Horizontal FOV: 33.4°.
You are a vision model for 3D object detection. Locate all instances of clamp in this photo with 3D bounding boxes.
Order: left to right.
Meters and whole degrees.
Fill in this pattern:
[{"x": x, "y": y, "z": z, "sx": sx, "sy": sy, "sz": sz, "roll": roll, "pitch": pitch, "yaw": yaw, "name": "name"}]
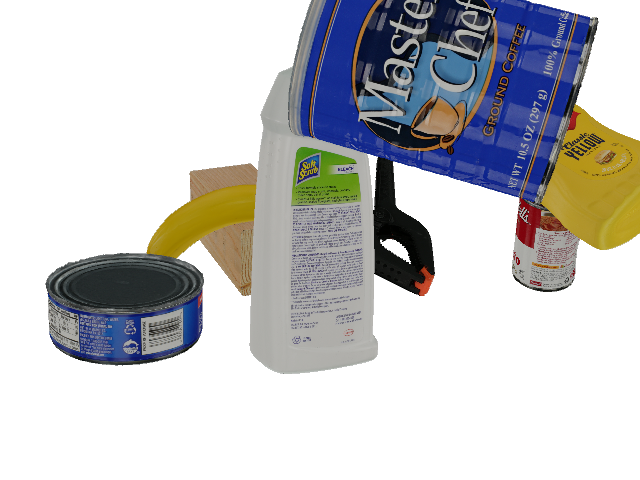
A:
[{"x": 0.052, "y": -0.018, "z": 1.211, "sx": 0.164, "sy": 0.210, "sz": 0.036, "roll": -14, "pitch": -38, "yaw": -24, "name": "clamp"}]

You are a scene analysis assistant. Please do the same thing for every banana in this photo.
[{"x": -0.102, "y": -0.016, "z": 1.062, "sx": 0.198, "sy": 0.069, "sz": 0.037, "roll": -14, "pitch": 22, "yaw": 21, "name": "banana"}]

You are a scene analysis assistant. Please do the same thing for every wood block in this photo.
[{"x": -0.094, "y": -0.018, "z": 1.362, "sx": 0.090, "sy": 0.090, "sz": 0.206, "roll": -8, "pitch": 27, "yaw": -22, "name": "wood block"}]

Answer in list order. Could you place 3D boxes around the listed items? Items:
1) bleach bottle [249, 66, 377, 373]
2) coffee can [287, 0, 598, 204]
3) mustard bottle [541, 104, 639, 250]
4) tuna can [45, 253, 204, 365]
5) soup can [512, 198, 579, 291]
[{"x": 0.001, "y": -0.029, "z": 0.804, "sx": 0.102, "sy": 0.251, "sz": 0.068, "roll": -6, "pitch": 20, "yaw": -29, "name": "bleach bottle"}, {"x": 0.065, "y": -0.087, "z": 0.573, "sx": 0.140, "sy": 0.103, "sz": 0.102, "roll": 17, "pitch": 3, "yaw": 8, "name": "coffee can"}, {"x": 0.182, "y": -0.072, "z": 0.851, "sx": 0.096, "sy": 0.058, "sz": 0.192, "roll": -34, "pitch": 51, "yaw": -22, "name": "mustard bottle"}, {"x": -0.107, "y": 0.037, "z": 0.591, "sx": 0.086, "sy": 0.034, "sz": 0.086, "roll": 2, "pitch": 19, "yaw": -1, "name": "tuna can"}, {"x": 0.236, "y": -0.007, "z": 1.103, "sx": 0.068, "sy": 0.102, "sz": 0.068, "roll": 0, "pitch": 33, "yaw": 0, "name": "soup can"}]
